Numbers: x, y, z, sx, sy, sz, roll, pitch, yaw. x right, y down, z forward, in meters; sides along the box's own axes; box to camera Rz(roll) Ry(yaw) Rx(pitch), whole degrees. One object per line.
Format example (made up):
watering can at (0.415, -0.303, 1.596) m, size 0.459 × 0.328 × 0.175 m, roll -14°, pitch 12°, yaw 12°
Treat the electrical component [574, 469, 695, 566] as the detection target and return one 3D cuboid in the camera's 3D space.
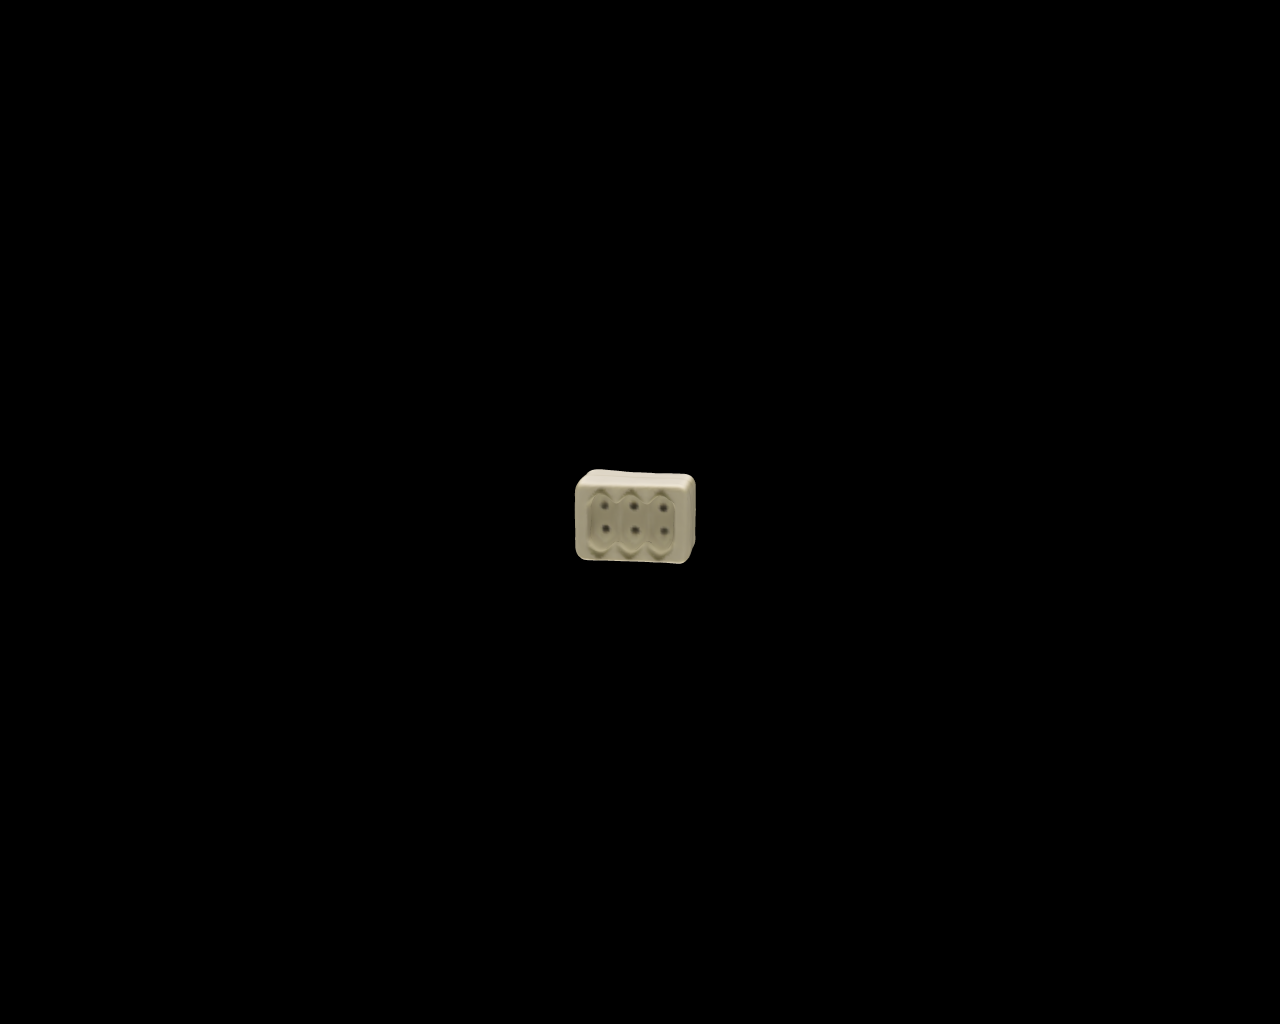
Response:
electrical component at (0.001, -0.003, 0.650) m, size 0.066 × 0.047 × 0.077 m, roll 3°, pitch 16°, yaw 9°
